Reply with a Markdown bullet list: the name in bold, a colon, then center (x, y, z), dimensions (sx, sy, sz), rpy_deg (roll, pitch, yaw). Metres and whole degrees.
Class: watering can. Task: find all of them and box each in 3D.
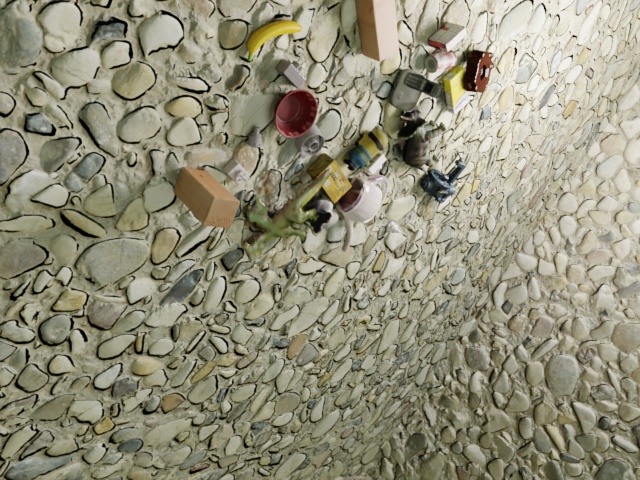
- **watering can**: center (0.142, -0.115, 2.026), dimensions (0.222, 0.346, 0.105), rpy_deg (25, 11, -48)

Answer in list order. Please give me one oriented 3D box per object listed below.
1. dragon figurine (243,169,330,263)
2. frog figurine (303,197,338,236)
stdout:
- **dragon figurine**: center (-0.144, -0.093, 1.777), dimensions (0.242, 0.404, 0.124), rpy_deg (10, 26, -37)
- **frog figurine**: center (0.006, -0.098, 1.938), dimensions (0.123, 0.135, 0.162), rpy_deg (19, 23, 9)
